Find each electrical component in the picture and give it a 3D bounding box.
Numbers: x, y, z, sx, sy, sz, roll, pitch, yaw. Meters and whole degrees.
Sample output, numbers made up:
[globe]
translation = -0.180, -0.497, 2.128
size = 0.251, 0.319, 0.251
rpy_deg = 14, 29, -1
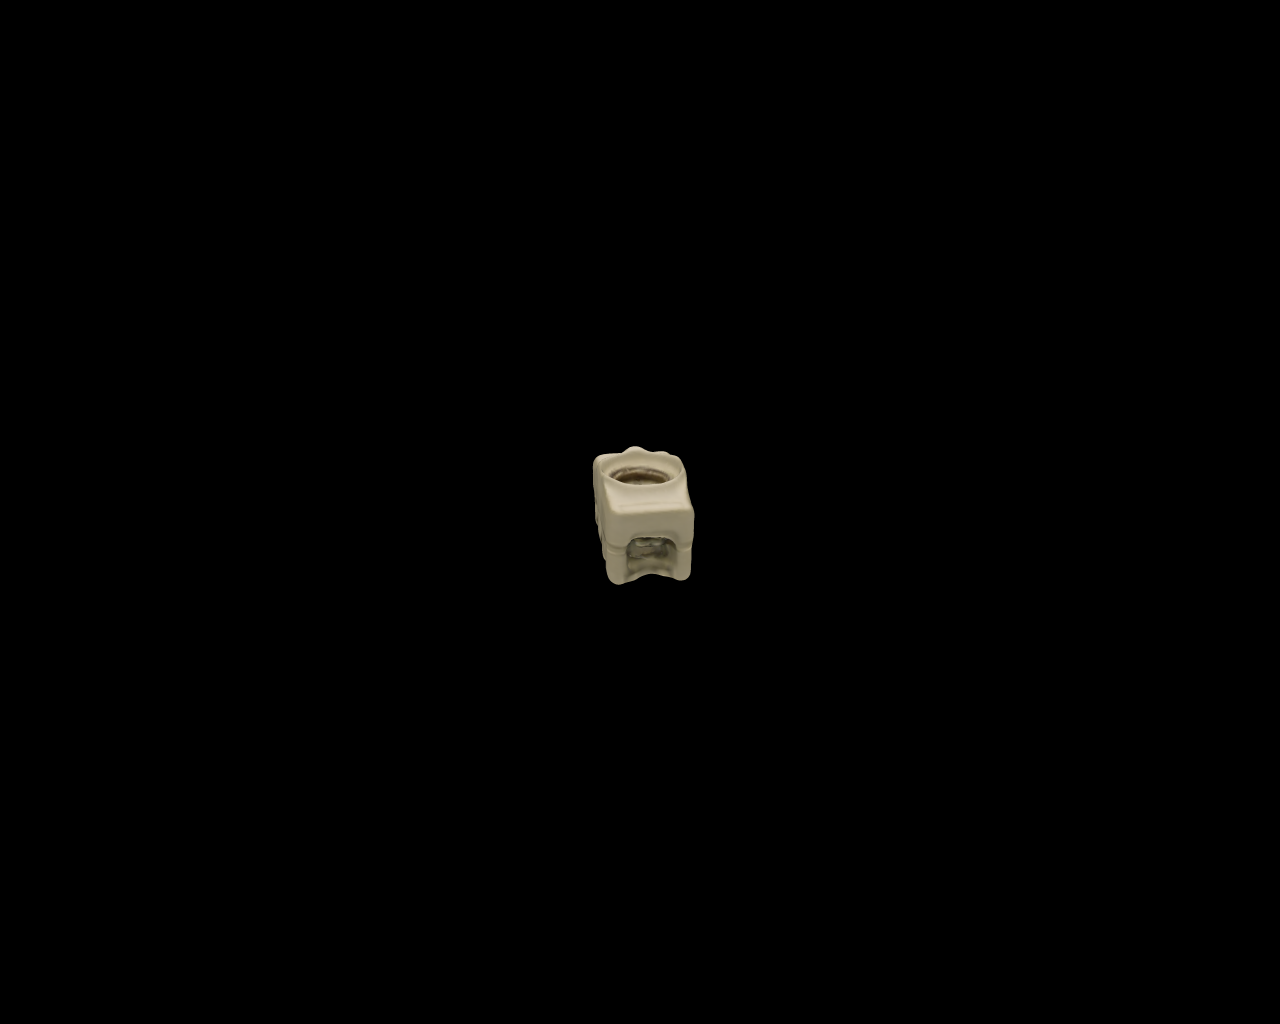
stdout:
[electrical component]
translation = 0.001, -0.003, 0.650
size = 0.050, 0.055, 0.090
rpy_deg = -3, 26, -7
